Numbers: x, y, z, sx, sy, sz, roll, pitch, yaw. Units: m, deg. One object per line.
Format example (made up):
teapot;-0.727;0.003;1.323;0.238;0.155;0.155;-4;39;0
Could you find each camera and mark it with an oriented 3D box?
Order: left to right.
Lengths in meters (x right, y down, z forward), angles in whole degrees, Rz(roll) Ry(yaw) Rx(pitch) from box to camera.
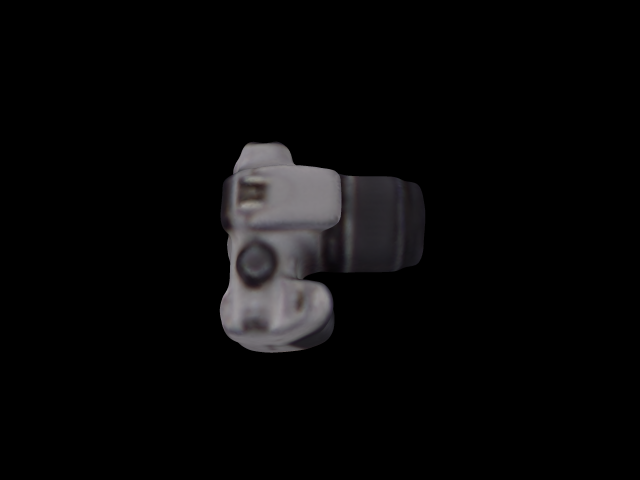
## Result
camera;0.004;0.001;0.400;0.137;0.101;0.143;0;73;0
